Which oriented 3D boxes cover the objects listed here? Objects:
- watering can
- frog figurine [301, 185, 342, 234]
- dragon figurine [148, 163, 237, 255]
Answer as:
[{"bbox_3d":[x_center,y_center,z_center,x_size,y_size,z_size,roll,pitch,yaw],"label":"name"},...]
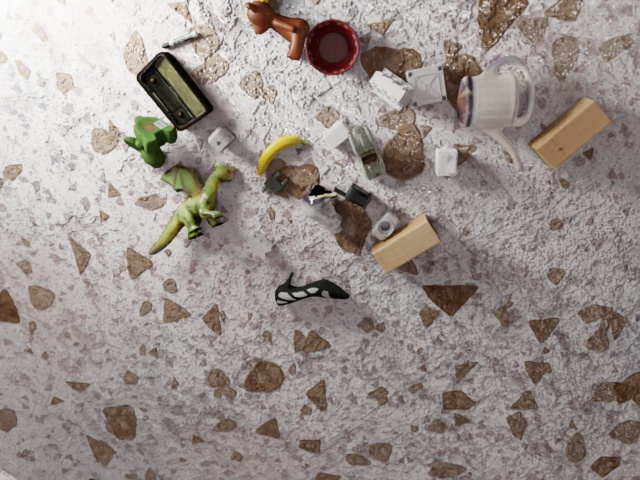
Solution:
[{"bbox_3d":[0.526,-0.374,1.551,0.224,0.105,0.343,0,106,6],"label":"watering can"},{"bbox_3d":[0.005,-0.085,1.685,0.138,0.124,0.156,12,123,36],"label":"frog figurine"},{"bbox_3d":[-0.452,-0.130,1.733,0.409,0.122,0.243,-24,87,10],"label":"dragon figurine"}]
